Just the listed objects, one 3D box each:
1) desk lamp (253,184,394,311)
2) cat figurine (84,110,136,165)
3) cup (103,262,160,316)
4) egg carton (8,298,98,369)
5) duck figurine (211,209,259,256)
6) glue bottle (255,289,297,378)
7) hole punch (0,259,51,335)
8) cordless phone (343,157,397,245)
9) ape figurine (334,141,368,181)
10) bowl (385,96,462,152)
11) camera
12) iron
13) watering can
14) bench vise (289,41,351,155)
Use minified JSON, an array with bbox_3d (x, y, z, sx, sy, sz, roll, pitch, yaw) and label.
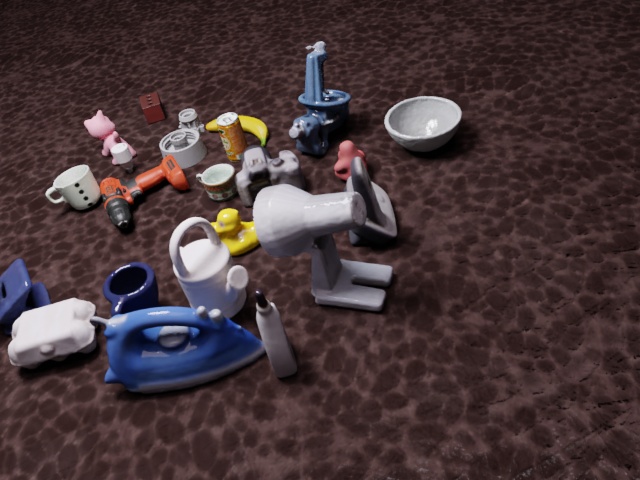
[{"bbox_3d":[0.009,0.003,0.957,0.202,0.214,0.118,5,46,19],"label":"desk lamp"},{"bbox_3d":[-0.533,-0.266,1.440,0.067,0.118,0.127,-39,49,-25],"label":"cat figurine"},{"bbox_3d":[-0.326,0.111,1.011,0.091,0.095,0.118,-3,44,11],"label":"cup"},{"bbox_3d":[-0.466,0.166,1.006,0.150,0.069,0.107,-17,43,-4],"label":"egg carton"},{"bbox_3d":[-0.166,-0.025,1.122,0.104,0.086,0.077,-17,43,-4],"label":"duck figurine"},{"bbox_3d":[-0.073,0.133,0.870,0.037,0.173,0.078,-17,43,-4],"label":"glue bottle"},{"bbox_3d":[-0.578,0.106,1.080,0.101,0.091,0.108,-30,46,-18],"label":"hole punch"},{"bbox_3d":[0.086,-0.094,1.061,0.094,0.185,0.147,-11,43,3],"label":"cordless phone"},{"bbox_3d":[0.064,-0.172,1.217,0.078,0.092,0.076,-24,44,-11],"label":"ape figurine"},{"bbox_3d":[0.229,-0.245,1.268,0.167,0.075,0.167,-7,43,7],"label":"bowl"},{"bbox_3d":[-0.117,-0.160,1.242,0.143,0.101,0.136,-16,43,-3],"label":"camera"},{"bbox_3d":[-0.225,0.151,0.911,0.258,0.142,0.118,-10,43,4],"label":"iron"},{"bbox_3d":[-0.190,0.045,0.975,0.172,0.194,0.101,4,45,17],"label":"watering can"},{"bbox_3d":[0.001,-0.315,1.289,0.121,0.220,0.207,1,45,15],"label":"bench vise"}]
